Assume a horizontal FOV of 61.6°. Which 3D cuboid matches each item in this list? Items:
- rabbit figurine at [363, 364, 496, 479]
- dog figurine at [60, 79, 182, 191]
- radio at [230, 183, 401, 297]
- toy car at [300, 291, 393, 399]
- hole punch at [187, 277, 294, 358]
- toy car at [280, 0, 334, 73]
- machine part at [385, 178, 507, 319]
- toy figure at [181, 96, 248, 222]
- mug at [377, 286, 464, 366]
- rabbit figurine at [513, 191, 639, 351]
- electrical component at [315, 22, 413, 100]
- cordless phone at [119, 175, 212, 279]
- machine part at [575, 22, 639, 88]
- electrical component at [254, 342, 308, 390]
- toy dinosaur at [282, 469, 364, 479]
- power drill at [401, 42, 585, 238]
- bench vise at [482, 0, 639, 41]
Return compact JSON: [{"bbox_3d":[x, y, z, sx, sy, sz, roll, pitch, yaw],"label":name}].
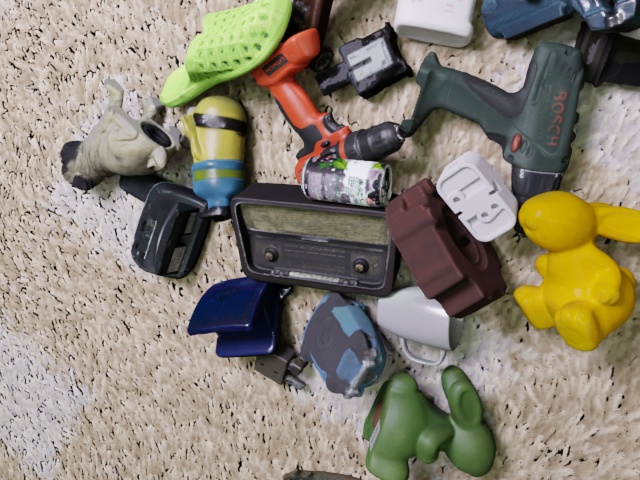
[{"bbox_3d":[0.159,0.249,0.727,0.170,0.121,0.159,19,95,-3],"label":"rabbit figurine"},{"bbox_3d":[-0.312,-0.119,0.820,0.190,0.121,0.172,-46,47,22],"label":"dog figurine"},{"bbox_3d":[-0.002,-0.002,0.739,0.230,0.073,0.130,7,118,18],"label":"radio"},{"bbox_3d":[0.048,0.146,0.736,0.103,0.162,0.109,21,102,-30],"label":"toy car"},{"bbox_3d":[-0.120,0.102,0.782,0.142,0.092,0.116,-11,57,23],"label":"hole punch"},{"bbox_3d":[-0.012,-0.308,0.685,0.089,0.053,0.202,51,150,21],"label":"toy car"},{"bbox_3d":[0.157,0.008,0.649,0.056,0.179,0.179,-35,85,30],"label":"machine part"},{"bbox_3d":[-0.146,-0.120,0.789,0.089,0.082,0.180,-7,87,1],"label":"toy figure"},{"bbox_3d":[0.133,0.110,0.725,0.107,0.081,0.109,9,105,29],"label":"mug"},{"bbox_3d":[0.299,0.016,0.618,0.162,0.122,0.173,-30,102,2],"label":"rabbit figurine"},{"bbox_3d":[0.057,-0.229,0.723,0.119,0.048,0.075,-26,87,20],"label":"electrical component"},{"bbox_3d":[-0.270,-0.034,0.852,0.184,0.088,0.146,29,105,25],"label":"cordless phone"},{"bbox_3d":[0.365,-0.208,0.627,0.139,0.039,0.084,22,97,17],"label":"machine part"},{"bbox_3d":[-0.061,0.174,0.815,0.102,0.045,0.078,22,131,18],"label":"electrical component"},{"bbox_3d":[0.173,0.399,0.678,0.472,0.198,0.105,26,101,13],"label":"toy dinosaur"},{"bbox_3d":[0.206,-0.134,0.665,0.207,0.086,0.231,22,113,20],"label":"power drill"},{"bbox_3d":[0.267,-0.333,0.578,0.224,0.129,0.240,-6,98,58],"label":"bench vise"}]
